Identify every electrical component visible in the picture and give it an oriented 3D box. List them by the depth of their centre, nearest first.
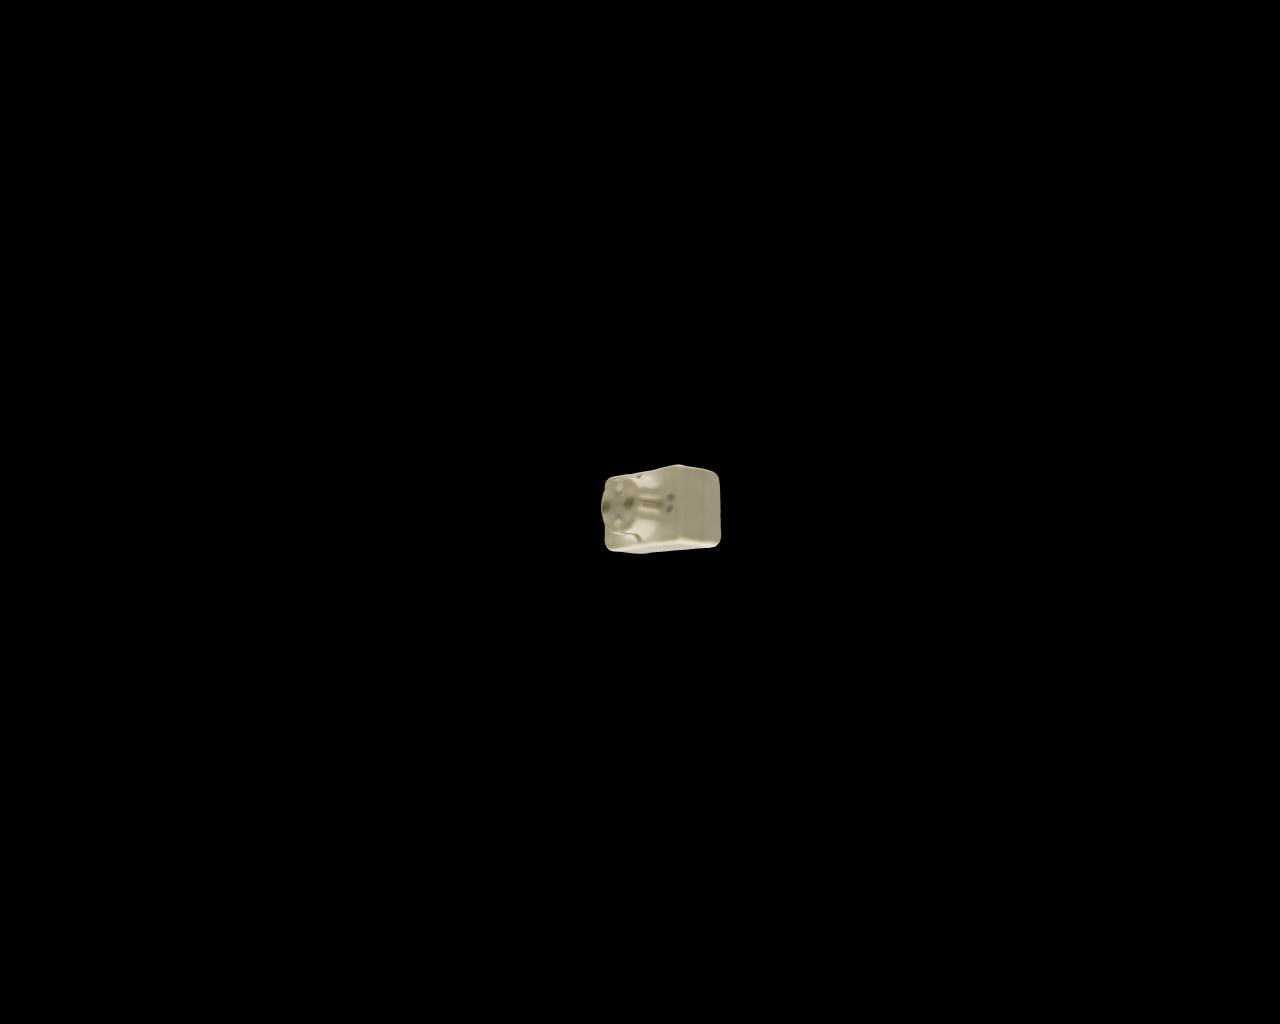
[{"bbox_3d":[0.001,-0.003,0.650,0.065,0.047,0.077,-8,-11,43],"label":"electrical component"}]
